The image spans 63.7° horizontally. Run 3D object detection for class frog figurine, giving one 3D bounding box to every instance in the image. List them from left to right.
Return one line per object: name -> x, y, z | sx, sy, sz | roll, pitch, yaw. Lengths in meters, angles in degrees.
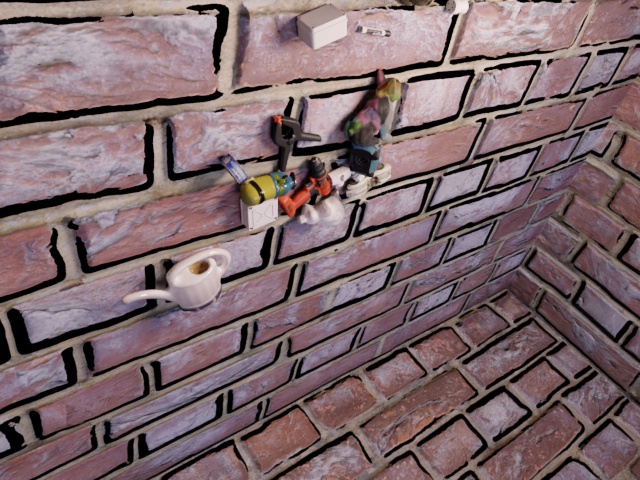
frog figurine -> 0.005, -0.090, 1.786 | 0.161, 0.123, 0.136 | -34, 0, -27

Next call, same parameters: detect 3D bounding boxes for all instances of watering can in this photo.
watering can -> -0.428, 0.146, 1.602 | 0.351, 0.219, 0.105 | -29, 56, -22
